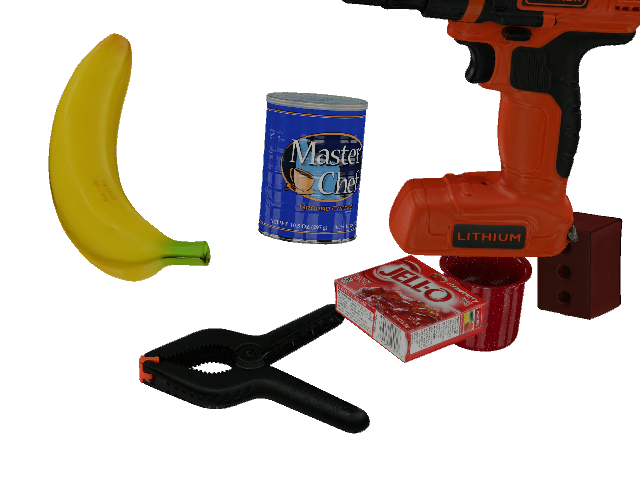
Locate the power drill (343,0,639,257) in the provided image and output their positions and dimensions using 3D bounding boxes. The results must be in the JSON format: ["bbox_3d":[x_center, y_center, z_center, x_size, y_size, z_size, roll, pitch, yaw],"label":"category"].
[{"bbox_3d":[0.084,-0.081,0.579,0.184,0.188,0.057,2,35,-5],"label":"power drill"}]

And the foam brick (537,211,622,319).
[{"bbox_3d":[0.216,0.020,0.891,0.053,0.078,0.051,11,22,43],"label":"foam brick"}]

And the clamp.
[{"bbox_3d":[-0.059,0.122,0.980,0.209,0.036,0.164,-4,35,-14],"label":"clamp"}]

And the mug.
[{"bbox_3d":[0.163,0.054,1.103,0.093,0.081,0.117,-3,28,-10],"label":"mug"}]

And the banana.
[{"bbox_3d":[-0.117,-0.042,0.592,0.069,0.198,0.037,-18,-39,-10],"label":"banana"}]

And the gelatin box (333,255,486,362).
[{"bbox_3d":[0.064,0.047,0.774,0.073,0.030,0.089,-17,32,-29],"label":"gelatin box"}]

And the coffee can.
[{"bbox_3d":[-0.008,-0.076,1.087,0.103,0.140,0.103,4,12,-1],"label":"coffee can"}]
